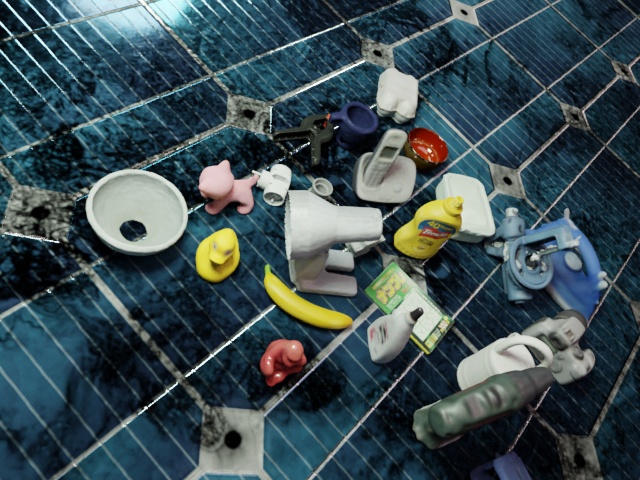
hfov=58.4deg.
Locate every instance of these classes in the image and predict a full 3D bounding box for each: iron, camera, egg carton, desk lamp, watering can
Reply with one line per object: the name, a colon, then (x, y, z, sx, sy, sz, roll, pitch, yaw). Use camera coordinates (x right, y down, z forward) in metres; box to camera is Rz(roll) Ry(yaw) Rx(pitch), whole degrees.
iron: (0.592, 0.058, 1.336, 0.119, 0.141, 0.258, -15, 67, -32)
camera: (0.536, 0.214, 1.234, 0.137, 0.100, 0.143, -27, 74, -36)
egg carton: (0.196, -0.372, 1.466, 0.107, 0.069, 0.150, 18, 53, -14)
desk lamp: (0.010, 0.004, 1.039, 0.204, 0.213, 0.118, 8, 57, -22)
watering can: (0.350, 0.241, 1.065, 0.101, 0.194, 0.173, 18, 53, -14)

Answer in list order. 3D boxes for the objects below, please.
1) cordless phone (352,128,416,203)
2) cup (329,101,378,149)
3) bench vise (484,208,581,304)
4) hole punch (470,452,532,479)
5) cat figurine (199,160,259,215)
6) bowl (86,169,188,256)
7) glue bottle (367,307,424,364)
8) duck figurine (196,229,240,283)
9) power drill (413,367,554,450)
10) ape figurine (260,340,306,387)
cordless phone: (0.161, -0.164, 1.240, 0.148, 0.185, 0.094, 1, 59, -26)
cup: (0.063, -0.254, 1.308, 0.118, 0.095, 0.091, -1, 60, -27)
bench vise: (0.453, 0.009, 1.249, 0.122, 0.219, 0.207, -13, 66, -32)
hole punch: (0.335, 0.429, 1.002, 0.101, 0.091, 0.108, -10, 64, -30)
cat figurine: (-0.176, -0.104, 1.079, 0.128, 0.117, 0.067, -6, 62, -29)
bowl: (-0.318, -0.035, 0.993, 0.168, 0.074, 0.167, 13, 55, -18)
glue bottle: (0.139, 0.159, 1.028, 0.037, 0.173, 0.078, 4, 58, -24)
duck figurine: (-0.175, 0.015, 1.024, 0.077, 0.086, 0.104, 26, 52, -8)
power drill: (0.261, 0.288, 0.982, 0.230, 0.208, 0.075, -12, 65, -31)
ape figurine: (-0.056, 0.197, 0.960, 0.078, 0.092, 0.076, 12, 55, -19)
